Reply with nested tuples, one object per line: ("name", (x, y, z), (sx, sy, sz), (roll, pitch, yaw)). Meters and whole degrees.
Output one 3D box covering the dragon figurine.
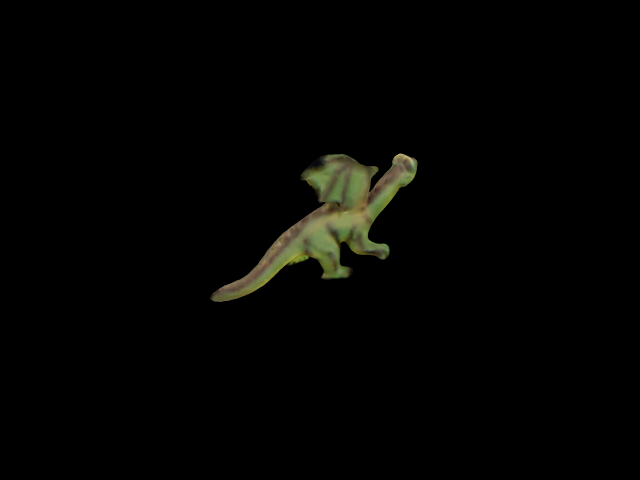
("dragon figurine", (0.003, -0.043, 0.850), (0.413, 0.237, 0.124), (-23, 46, -23))
